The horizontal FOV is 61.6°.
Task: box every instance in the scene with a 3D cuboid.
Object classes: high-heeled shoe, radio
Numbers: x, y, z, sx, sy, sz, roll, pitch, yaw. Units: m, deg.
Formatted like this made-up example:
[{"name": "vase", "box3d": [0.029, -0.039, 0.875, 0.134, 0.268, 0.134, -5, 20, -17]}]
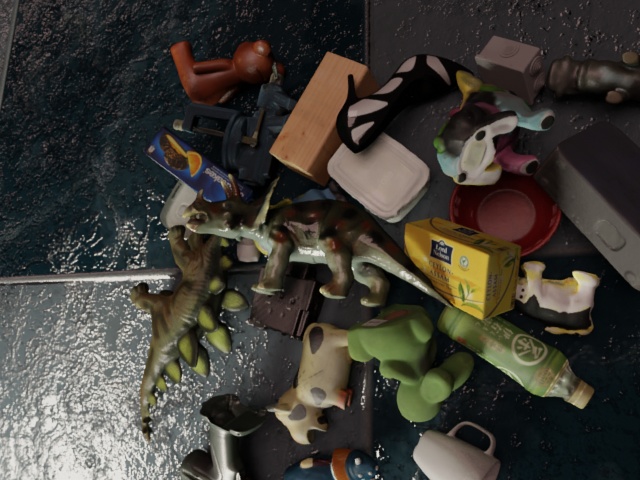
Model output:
[{"name": "high-heeled shoe", "box3d": [0.147, -0.218, 0.883, 0.249, 0.086, 0.145, -6, 73, -5]}, {"name": "radio", "box3d": [0.415, -0.049, 0.732, 0.131, 0.073, 0.230, -23, 63, -23]}]

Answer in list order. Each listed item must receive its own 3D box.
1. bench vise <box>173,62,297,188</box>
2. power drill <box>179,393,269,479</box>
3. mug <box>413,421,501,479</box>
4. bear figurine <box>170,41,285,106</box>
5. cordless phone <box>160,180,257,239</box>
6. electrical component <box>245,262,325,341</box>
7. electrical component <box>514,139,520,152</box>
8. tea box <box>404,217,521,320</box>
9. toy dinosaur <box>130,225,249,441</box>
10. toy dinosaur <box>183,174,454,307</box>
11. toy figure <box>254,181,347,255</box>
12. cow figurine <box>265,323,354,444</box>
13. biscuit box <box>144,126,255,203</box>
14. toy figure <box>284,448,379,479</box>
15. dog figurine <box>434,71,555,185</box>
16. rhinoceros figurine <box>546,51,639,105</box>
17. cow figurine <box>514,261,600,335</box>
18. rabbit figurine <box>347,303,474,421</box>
[{"name": "bench vise", "box3d": [-0.157, -0.219, 1.012, 0.241, 0.129, 0.223, 12, 96, 10]}, {"name": "power drill", "box3d": [-0.127, 0.364, 0.861, 0.232, 0.086, 0.207, 15, 116, 32]}, {"name": "mug", "box3d": [0.194, 0.309, 0.766, 0.107, 0.080, 0.109, 24, 92, 35]}, {"name": "bear figurine", "box3d": [-0.178, -0.348, 1.062, 0.196, 0.120, 0.132, -25, 66, 14]}, {"name": "cordless phone", "box3d": [-0.195, -0.050, 1.021, 0.184, 0.088, 0.146, 30, 89, 12]}, {"name": "electrical component", "box3d": [-0.055, 0.099, 0.934, 0.115, 0.058, 0.134, 12, 82, 23]}, {"name": "electrical component", "box3d": [0.278, -0.130, 0.870, 0.063, 0.021, 0.094, 30, 90, 25]}, {"name": "tea box", "box3d": [0.199, 0.035, 0.780, 0.170, 0.068, 0.098, 26, 123, 56]}, {"name": "toy dinosaur", "box3d": [-0.247, 0.142, 0.962, 0.199, 0.105, 0.471, 40, 111, 30]}, {"name": "toy dinosaur", "box3d": [0.003, -0.003, 0.827, 0.405, 0.131, 0.192, 5, 81, 10]}, {"name": "toy figure", "box3d": [-0.035, -0.032, 0.946, 0.180, 0.089, 0.082, -29, 55, 5]}, {"name": "cow figurine", "box3d": [-0.009, 0.230, 0.868, 0.127, 0.085, 0.195, 10, 83, 18]}, {"name": "biscuit box", "box3d": [-0.213, -0.117, 0.964, 0.203, 0.059, 0.063, 36, 86, 2]}, {"name": "toy figure", "box3d": [0.019, 0.357, 0.835, 0.154, 0.064, 0.058, -21, 50, 17]}, {"name": "dog figurine", "box3d": [0.232, -0.179, 0.811, 0.192, 0.108, 0.219, -10, 36, -11]}, {"name": "rhinoceros figurine", "box3d": [0.435, -0.236, 0.786, 0.190, 0.112, 0.073, 8, 109, 11]}, {"name": "cow figurine", "box3d": [0.310, 0.081, 0.783, 0.168, 0.068, 0.098, 9, 87, 25]}, {"name": "rabbit figurine", "box3d": [0.147, 0.187, 0.799, 0.159, 0.121, 0.170, -13, 98, 47]}]
